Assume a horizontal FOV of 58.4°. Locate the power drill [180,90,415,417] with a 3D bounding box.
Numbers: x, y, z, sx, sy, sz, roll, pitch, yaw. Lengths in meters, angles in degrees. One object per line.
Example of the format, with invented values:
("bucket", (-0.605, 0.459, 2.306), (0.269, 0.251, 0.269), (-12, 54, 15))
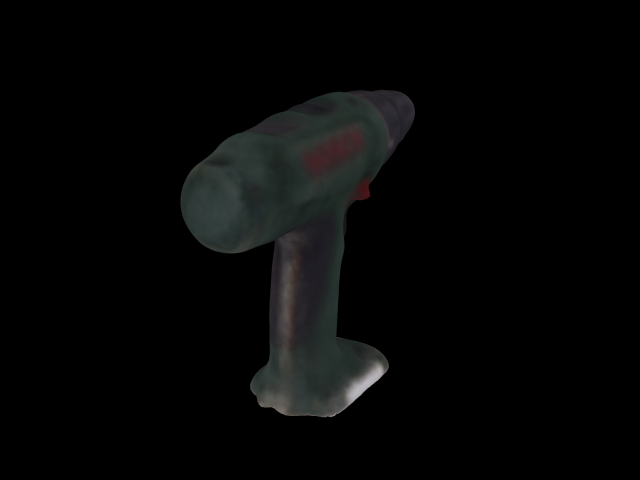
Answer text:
("power drill", (0.004, 0.001, 0.400), (0.075, 0.208, 0.230), (8, 16, 31))
